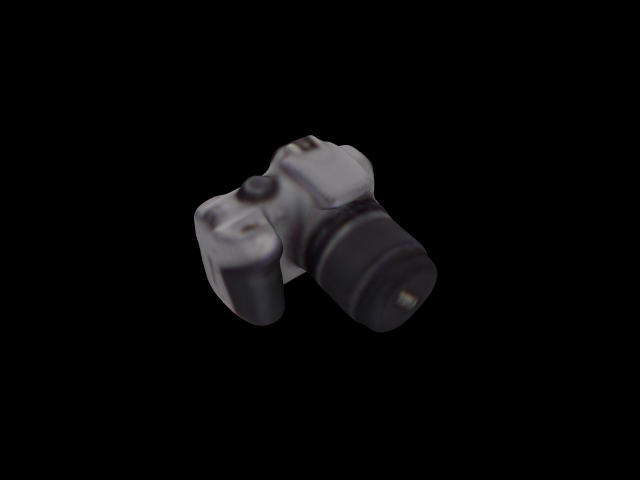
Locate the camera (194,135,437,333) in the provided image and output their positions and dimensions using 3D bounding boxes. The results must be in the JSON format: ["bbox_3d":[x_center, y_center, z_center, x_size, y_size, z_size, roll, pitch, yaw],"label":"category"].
[{"bbox_3d":[0.004,0.001,0.400,0.143,0.101,0.136,-29,54,-24],"label":"camera"}]
